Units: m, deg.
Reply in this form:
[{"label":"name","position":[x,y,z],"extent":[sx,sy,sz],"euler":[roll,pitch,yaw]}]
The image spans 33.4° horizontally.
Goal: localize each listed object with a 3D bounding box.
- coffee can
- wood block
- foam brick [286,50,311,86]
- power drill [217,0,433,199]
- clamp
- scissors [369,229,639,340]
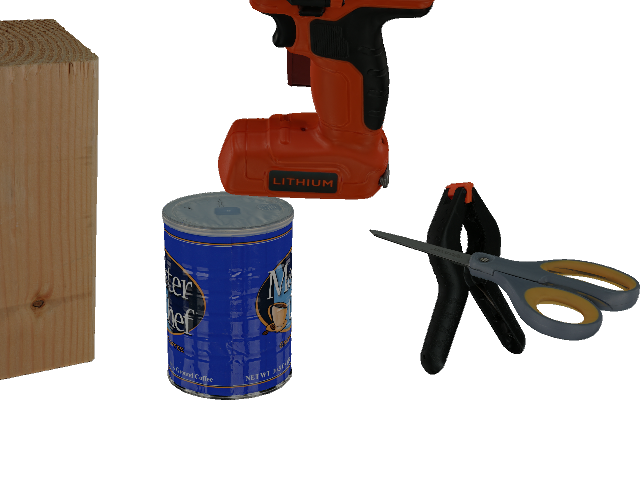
[{"label":"coffee can","position":[-0.073,0.041,0.851],"extent":[0.103,0.140,0.103],"euler":[1,18,0]},{"label":"wood block","position":[-0.196,-0.025,0.667],"extent":[0.090,0.206,0.090],"euler":[-9,30,-30]},{"label":"foam brick","position":[0.006,-0.182,1.094],"extent":[0.078,0.051,0.053],"euler":[2,11,-6]},{"label":"power drill","position":[-0.021,-0.106,0.605],"extent":[0.184,0.057,0.188],"euler":[3,-41,-3]},{"label":"clamp","position":[0.125,0.037,0.959],"extent":[0.120,0.171,0.039],"euler":[-19,7,-40]},{"label":"scissors","position":[0.117,0.028,0.745],"extent":[0.202,0.016,0.096],"euler":[9,30,18]}]
